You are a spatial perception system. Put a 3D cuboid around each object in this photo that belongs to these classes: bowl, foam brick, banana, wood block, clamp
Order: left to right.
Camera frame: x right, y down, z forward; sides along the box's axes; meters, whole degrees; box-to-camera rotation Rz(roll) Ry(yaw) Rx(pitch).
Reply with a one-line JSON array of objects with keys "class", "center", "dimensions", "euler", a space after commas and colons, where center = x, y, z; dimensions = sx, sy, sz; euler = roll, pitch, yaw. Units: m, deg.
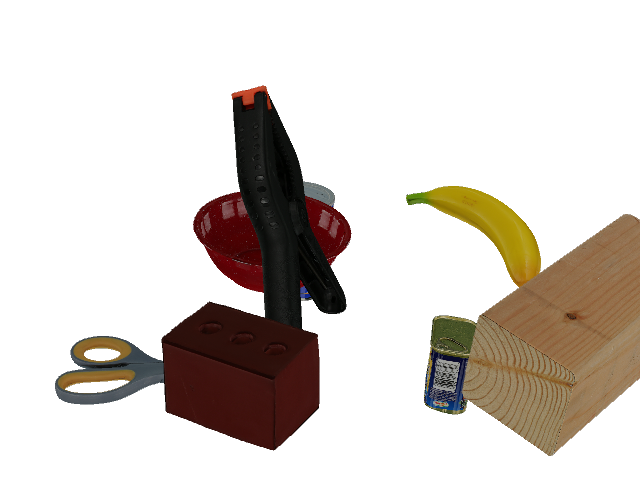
[{"class": "foam brick", "center": [-0.046, 0.077, 0.618], "dimensions": [0.078, 0.051, 0.052], "euler": [14, 28, 24]}, {"class": "bowl", "center": [-0.051, 0.007, 1.100], "dimensions": [0.162, 0.055, 0.162], "euler": [4, 30, -3]}, {"class": "clamp", "center": [-0.026, -0.013, 0.819], "dimensions": [0.036, 0.210, 0.164], "euler": [-11, 4, 15]}, {"class": "banana", "center": [0.169, -0.011, 1.078], "dimensions": [0.069, 0.037, 0.198], "euler": [-34, 40, -14]}, {"class": "wood block", "center": [0.219, 0.069, 0.865], "dimensions": [0.205, 0.090, 0.091], "euler": [-28, 48, -36]}]

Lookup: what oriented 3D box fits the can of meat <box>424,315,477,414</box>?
[{"class": "can of meat", "center": [0.158, 0.151, 1.297], "dimensions": [0.057, 0.084, 0.102], "euler": [9, 21, 5]}]

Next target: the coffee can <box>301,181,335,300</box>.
[{"class": "coffee can", "center": [-0.035, 0.000, 1.495], "dimensions": [0.103, 0.140, 0.103], "euler": [3, 25, -2]}]

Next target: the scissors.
[{"class": "scissors", "center": [-0.138, 0.108, 0.961], "dimensions": [0.201, 0.016, 0.096], "euler": [-8, 32, -18]}]
